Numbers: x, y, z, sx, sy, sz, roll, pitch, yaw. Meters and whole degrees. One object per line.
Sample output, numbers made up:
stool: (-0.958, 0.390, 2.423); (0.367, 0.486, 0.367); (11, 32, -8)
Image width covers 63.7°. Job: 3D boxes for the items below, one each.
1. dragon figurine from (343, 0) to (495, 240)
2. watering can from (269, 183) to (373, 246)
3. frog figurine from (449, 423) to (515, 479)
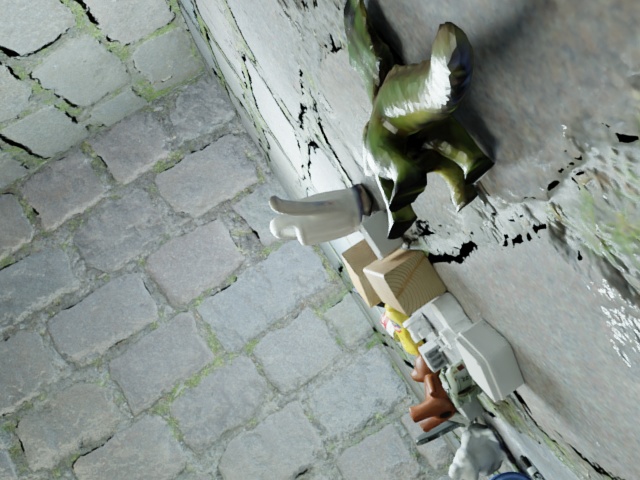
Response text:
dragon figurine: (0.069, -0.146, 0.523); (0.122, 0.246, 0.403); (-24, -22, -3)
watering can: (0.003, -0.054, 1.069); (0.224, 0.105, 0.344); (-15, -9, -2)
frog figurine: (0.394, 0.555, 1.320); (0.160, 0.135, 0.124); (-31, 28, -4)
